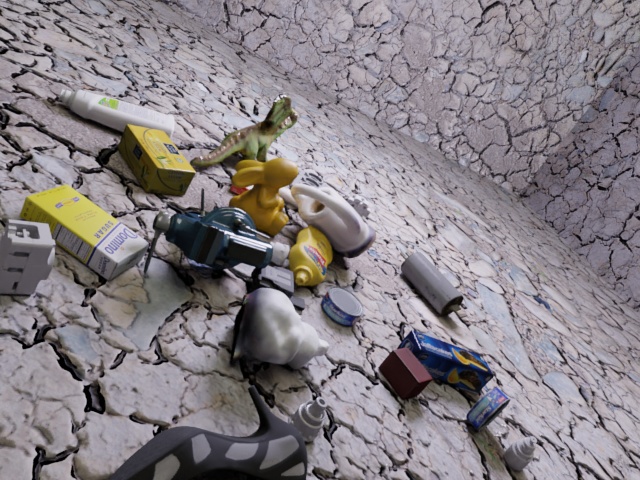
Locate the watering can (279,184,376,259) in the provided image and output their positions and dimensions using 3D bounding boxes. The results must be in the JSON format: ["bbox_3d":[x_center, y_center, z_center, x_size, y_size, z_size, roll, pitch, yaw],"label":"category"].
[{"bbox_3d":[0.004,-0.064,1.265,0.221,0.105,0.350,44,-11,-27],"label":"watering can"}]

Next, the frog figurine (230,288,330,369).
[{"bbox_3d":[-0.053,0.146,0.819,0.159,0.122,0.138,14,8,-14],"label":"frog figurine"}]

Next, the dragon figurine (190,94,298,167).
[{"bbox_3d":[-0.170,-0.297,1.379,0.122,0.239,0.414,41,22,6],"label":"dragon figurine"}]
